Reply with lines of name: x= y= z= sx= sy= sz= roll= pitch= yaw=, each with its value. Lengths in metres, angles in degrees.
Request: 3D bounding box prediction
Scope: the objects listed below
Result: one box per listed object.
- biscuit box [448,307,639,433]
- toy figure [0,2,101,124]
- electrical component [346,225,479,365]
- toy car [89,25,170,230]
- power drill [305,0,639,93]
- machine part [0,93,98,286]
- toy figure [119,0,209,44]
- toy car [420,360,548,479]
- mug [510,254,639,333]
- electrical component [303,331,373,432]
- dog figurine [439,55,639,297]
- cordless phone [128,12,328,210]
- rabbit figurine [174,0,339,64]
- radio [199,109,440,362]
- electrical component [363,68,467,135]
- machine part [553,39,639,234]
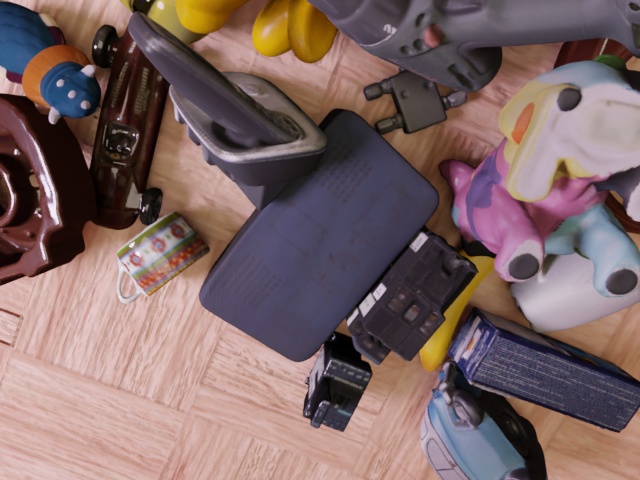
biscuit box: x=0.238 y=0.137 z=0.557 sx=0.202 sy=0.059 sz=0.062 roll=22 pitch=102 yaw=-16
toy figure: x=-0.235 y=-0.151 z=0.464 sx=0.155 sy=0.058 sz=0.064 roll=42 pitch=118 yaw=18
electrical component: x=0.080 y=0.052 z=0.519 sx=0.058 sy=0.115 sz=0.134 roll=37 pitch=99 yaw=-5
toy car: x=-0.181 y=-0.106 z=0.506 sx=0.089 sy=0.053 sz=0.202 roll=18 pitch=103 yaw=-3
power drill: x=0.116 y=-0.161 z=0.370 sx=0.207 sy=0.232 sz=0.086 roll=-2 pitch=85 yaw=36
machine part: x=-0.288 y=-0.045 z=0.490 sx=0.180 sy=0.056 sz=0.179 roll=4 pitch=104 yaw=18
toy figure: x=-0.163 y=-0.242 z=0.458 sx=0.180 sy=0.082 sz=0.089 roll=33 pitch=85 yaw=-11
toy car: x=0.161 y=0.215 z=0.568 sx=0.103 sy=0.109 sz=0.161 roll=-40 pitch=93 yaw=25
mug: x=0.247 y=0.041 z=0.536 sx=0.107 sy=0.081 sz=0.109 roll=-32 pitch=127 yaw=13
electrical component: x=0.017 y=0.147 z=0.536 sx=0.048 sy=0.119 sz=0.074 roll=23 pitch=99 yaw=-7
dog figurine: x=0.167 y=-0.056 z=0.441 sx=0.108 sy=0.219 sz=0.191 roll=3 pitch=112 yaw=-4
cordless phone: x=-0.090 y=-0.118 z=0.424 sx=0.089 sy=0.147 sz=0.184 roll=-44 pitch=142 yaw=7
rabbit figurine: x=-0.024 y=-0.218 z=0.403 sx=0.173 sy=0.122 sz=0.162 roll=-20 pitch=119 yaw=-28
radio: x=-0.001 y=-0.002 z=0.526 sx=0.131 sy=0.073 sz=0.229 roll=37 pitch=101 yaw=-10
electrical component: x=0.093 y=-0.139 z=0.522 sx=0.094 sy=0.021 sz=0.063 roll=-19 pitch=102 yaw=3
machine part: x=0.320 y=-0.105 z=0.507 sx=0.201 sy=0.087 sz=0.200 roll=10 pitch=103 yaw=-3
